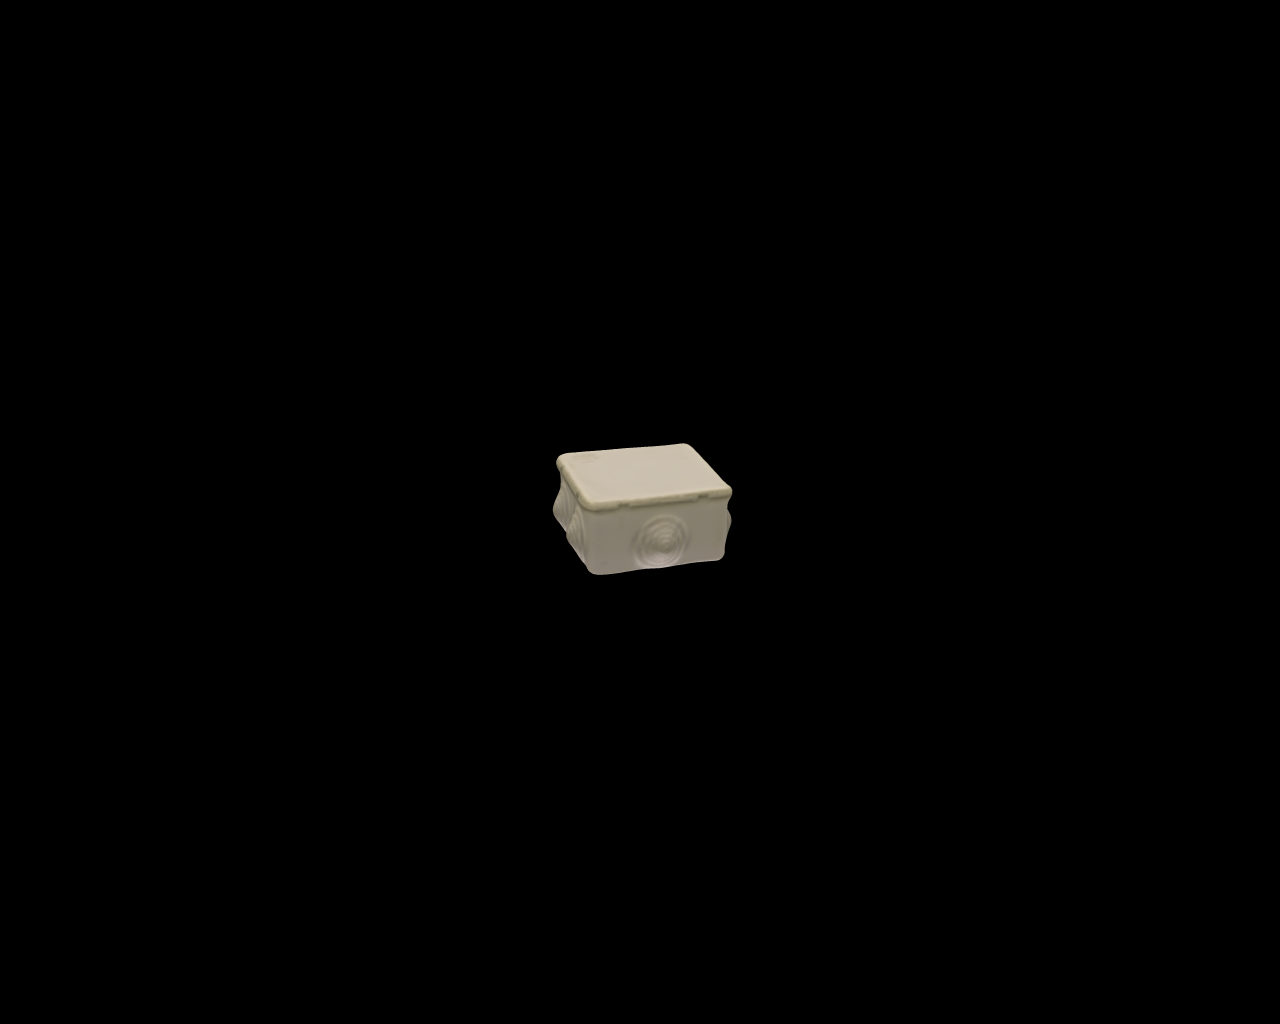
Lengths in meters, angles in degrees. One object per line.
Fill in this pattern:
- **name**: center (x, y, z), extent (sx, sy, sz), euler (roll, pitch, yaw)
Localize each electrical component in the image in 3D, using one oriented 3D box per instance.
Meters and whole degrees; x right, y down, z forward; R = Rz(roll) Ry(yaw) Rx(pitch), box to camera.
- **electrical component**: center (0.001, -0.003, 0.650), extent (0.100, 0.048, 0.100), euler (-6, 23, -14)
